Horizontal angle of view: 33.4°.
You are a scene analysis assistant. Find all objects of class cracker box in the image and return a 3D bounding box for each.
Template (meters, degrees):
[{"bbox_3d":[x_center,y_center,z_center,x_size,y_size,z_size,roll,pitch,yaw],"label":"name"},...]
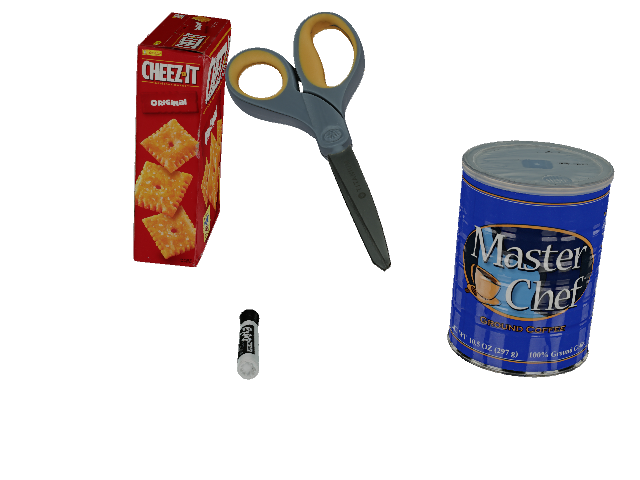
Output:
[{"bbox_3d":[-0.136,-0.103,1.062,0.072,0.214,0.164,6,23,1],"label":"cracker box"}]

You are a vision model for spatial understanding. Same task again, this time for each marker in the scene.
[{"bbox_3d":[-0.065,0.092,0.969,0.020,0.020,0.121,0,18,-3],"label":"marker"}]

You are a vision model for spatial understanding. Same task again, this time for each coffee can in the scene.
[{"bbox_3d":[0.146,0.011,0.755,0.103,0.140,0.103,2,22,-1],"label":"coffee can"}]

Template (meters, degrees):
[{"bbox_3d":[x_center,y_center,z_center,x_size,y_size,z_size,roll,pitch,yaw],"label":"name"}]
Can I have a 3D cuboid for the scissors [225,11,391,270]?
[{"bbox_3d":[-0.011,-0.059,0.620,0.096,0.201,0.016,-8,-38,10],"label":"scissors"}]
